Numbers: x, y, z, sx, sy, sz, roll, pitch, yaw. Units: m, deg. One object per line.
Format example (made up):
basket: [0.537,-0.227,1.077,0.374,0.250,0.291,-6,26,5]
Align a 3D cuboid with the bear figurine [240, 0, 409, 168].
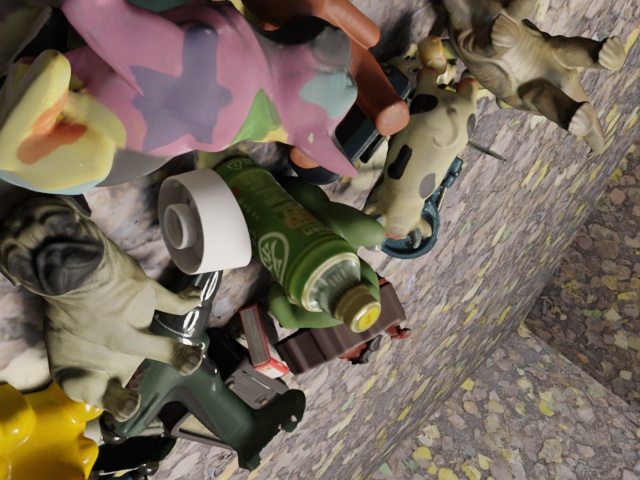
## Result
bear figurine: [-0.007,-0.166,0.433,0.120,0.132,0.195,-21,158,4]

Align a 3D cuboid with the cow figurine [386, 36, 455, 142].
cow figurine: [0.116,-0.176,0.663,0.098,0.068,0.167,-13,151,10]

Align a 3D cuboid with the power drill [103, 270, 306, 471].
power drill: [-0.116,0.151,0.603,0.207,0.086,0.232,37,98,-18]

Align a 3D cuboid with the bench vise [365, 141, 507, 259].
bench vise: [0.131,-0.053,0.773,0.240,0.129,0.223,-34,162,-53]

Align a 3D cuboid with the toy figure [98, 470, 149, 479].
toy figure: [-0.304,0.364,0.695,0.180,0.082,0.089,-34,138,-20]

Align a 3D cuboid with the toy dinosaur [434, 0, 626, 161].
toy dinosaur: [0.259,-0.207,0.659,0.471,0.199,0.105,32,98,-30]

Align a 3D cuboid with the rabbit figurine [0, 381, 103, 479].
rabbit figurine: [-0.257,0.234,0.505,0.162,0.173,0.122,-59,156,7]

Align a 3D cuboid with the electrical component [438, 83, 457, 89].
electrical component: [0.166,-0.195,0.767,0.094,0.021,0.063,-49,152,-3]

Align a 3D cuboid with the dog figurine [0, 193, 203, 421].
dog figurine: [-0.215,0.057,0.457,0.172,0.121,0.190,-38,129,7]

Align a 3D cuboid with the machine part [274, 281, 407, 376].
machine part: [0.028,0.120,0.721,0.179,0.056,0.179,-27,174,-3]

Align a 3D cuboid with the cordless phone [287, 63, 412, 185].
cordless phone: [0.032,-0.111,0.612,0.146,0.089,0.184,-53,167,-7]

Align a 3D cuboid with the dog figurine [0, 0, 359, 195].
dog figurine: [-0.078,-0.085,0.360,0.219,0.109,0.191,25,107,-36]

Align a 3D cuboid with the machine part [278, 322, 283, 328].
machine part: [0.006,0.073,0.745,0.139,0.039,0.084,-22,146,-41]

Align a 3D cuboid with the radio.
radio: [-0.135,0.220,0.772,0.131,0.073,0.229,-45,153,-9]

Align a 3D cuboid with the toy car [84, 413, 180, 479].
toy car: [-0.244,0.255,0.676,0.073,0.056,0.201,-56,154,-2]

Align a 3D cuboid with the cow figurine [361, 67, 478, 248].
cow figurine: [0.108,-0.079,0.606,0.194,0.085,0.127,114,-7,-45]

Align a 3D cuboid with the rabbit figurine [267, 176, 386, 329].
rabbit figurine: [-0.008,0.009,0.602,0.121,0.159,0.170,-29,102,-25]

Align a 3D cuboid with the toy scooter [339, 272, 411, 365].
toy scooter: [0.086,0.157,0.959,0.075,0.135,0.183,-2,127,-58]
